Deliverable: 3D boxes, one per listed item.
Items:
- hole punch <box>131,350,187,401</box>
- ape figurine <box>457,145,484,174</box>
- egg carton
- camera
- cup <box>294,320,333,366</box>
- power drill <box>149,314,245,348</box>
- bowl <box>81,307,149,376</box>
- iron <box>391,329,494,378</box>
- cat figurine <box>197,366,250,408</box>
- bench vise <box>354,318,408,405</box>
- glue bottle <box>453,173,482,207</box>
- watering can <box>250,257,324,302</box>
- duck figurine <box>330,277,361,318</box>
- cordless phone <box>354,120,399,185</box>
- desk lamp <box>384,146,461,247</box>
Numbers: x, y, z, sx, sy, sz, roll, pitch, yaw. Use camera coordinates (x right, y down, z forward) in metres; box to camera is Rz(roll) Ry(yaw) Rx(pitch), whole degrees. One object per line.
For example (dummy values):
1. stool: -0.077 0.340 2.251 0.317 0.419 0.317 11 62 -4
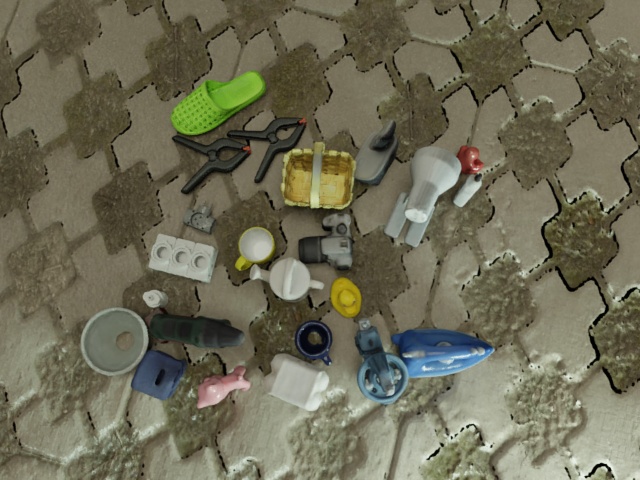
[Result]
1. hole punch: -0.393 0.330 1.407 0.101 0.091 0.109 24 82 6
2. ape figurine: 0.386 -0.213 1.478 0.076 0.092 0.078 -21 80 -2
3. egg carton: -0.058 0.348 1.406 0.150 0.069 0.107 21 82 5
4. camera: 0.013 0.005 1.446 0.137 0.101 0.143 -4 80 1
5. cup: -0.006 0.255 1.408 0.092 0.095 0.117 -34 81 -4
6. power drill: -0.276 0.218 1.363 0.229 0.208 0.076 7 80 3
7. bowl: -0.501 0.253 1.431 0.167 0.075 0.167 0 80 2
8. iron: 0.305 0.269 1.374 0.258 0.141 0.119 -4 80 1
9. cat figurine: -0.240 0.356 1.385 0.128 0.118 0.067 -24 80 -2
10. bench vise: 0.125 0.292 1.335 0.121 0.220 0.207 -36 81 -4
11. glue bottle: 0.376 -0.135 1.424 0.037 0.173 0.078 35 83 7
12. watering can: -0.080 0.096 1.386 0.173 0.194 0.101 -11 80 0
13. duck figurine: 0.065 0.142 1.429 0.077 0.086 0.104 -20 80 -2
14. cordless phone: 0.140 -0.224 1.439 0.094 0.185 0.148 26 82 6
15. desk lamp: 0.250 -0.104 1.402 0.118 0.213 0.203 23 82 6
